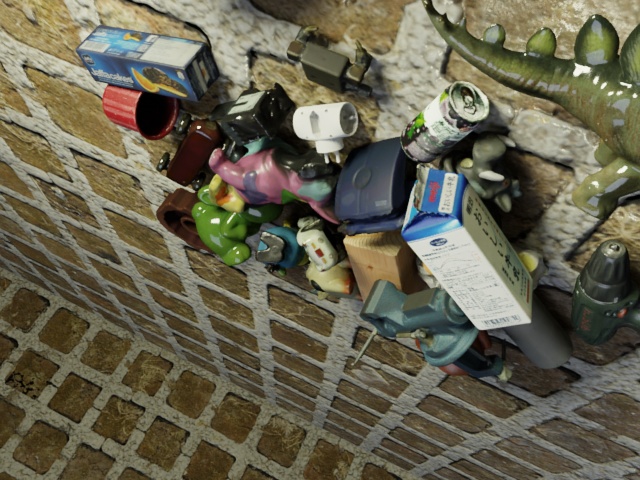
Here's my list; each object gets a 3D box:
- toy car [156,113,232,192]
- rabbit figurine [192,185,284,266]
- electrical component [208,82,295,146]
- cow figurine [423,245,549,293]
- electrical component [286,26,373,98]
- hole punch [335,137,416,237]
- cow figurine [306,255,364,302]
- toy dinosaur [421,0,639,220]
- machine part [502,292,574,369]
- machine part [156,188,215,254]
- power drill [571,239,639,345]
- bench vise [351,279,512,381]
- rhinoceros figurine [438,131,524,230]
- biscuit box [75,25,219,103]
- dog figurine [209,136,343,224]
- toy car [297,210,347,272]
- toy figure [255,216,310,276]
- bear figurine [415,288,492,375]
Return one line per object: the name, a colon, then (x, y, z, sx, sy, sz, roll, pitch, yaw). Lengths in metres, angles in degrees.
toy car: (-0.221, -0.149, 0.931, 0.089, 0.053, 0.202, 26, 151, -18)
rabbit figurine: (-0.144, -0.059, 0.987, 0.170, 0.121, 0.159, -26, 116, 37)
electrical component: (-0.103, -0.173, 0.757, 0.119, 0.075, 0.047, -4, 138, 40)
cow figurine: (0.241, 0.032, 0.790, 0.168, 0.098, 0.068, 11, 104, 34)
electrical component: (0.014, -0.208, 0.626, 0.102, 0.045, 0.078, 24, -179, 14)
hole punch: (0.079, -0.071, 0.728, 0.142, 0.116, 0.092, -4, 131, 46)
cow figurine: (0.030, 0.073, 1.009, 0.127, 0.085, 0.194, 9, 170, 21)
toy dinosaur: (0.304, -0.111, 0.464, 0.472, 0.105, 0.198, 14, 143, 8)
machine part: (0.338, 0.136, 0.872, 0.079, 0.079, 0.243, -8, 137, 49)
machine part: (-0.263, -0.040, 1.156, 0.179, 0.056, 0.179, 21, 152, 12)
power drill: (0.442, 0.096, 0.706, 0.207, 0.086, 0.231, 15, 152, 17)
bench vise: (0.185, 0.149, 0.825, 0.240, 0.129, 0.223, 35, 142, -12)
rhinoceros figurine: (0.197, -0.056, 0.679, 0.112, 0.073, 0.190, 17, 151, 24)
biscuit box: (-0.249, -0.254, 0.770, 0.203, 0.059, 0.062, 17, 151, 22)
dog figurine: (-0.056, -0.086, 0.829, 0.219, 0.108, 0.191, 24, 149, 4)
toy car: (-0.002, -0.003, 0.881, 0.073, 0.056, 0.202, 55, -175, -11)
toy figure: (-0.057, 0.015, 0.958, 0.089, 0.082, 0.180, 41, -171, 6)
bear figurine: (0.239, 0.140, 0.958, 0.132, 0.120, 0.195, -117, 15, -63)
